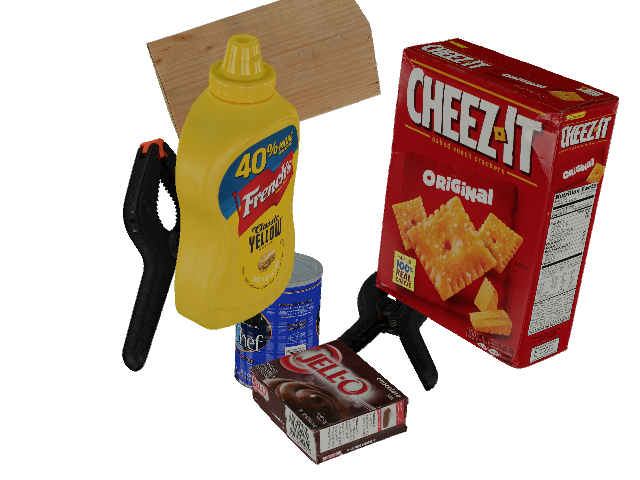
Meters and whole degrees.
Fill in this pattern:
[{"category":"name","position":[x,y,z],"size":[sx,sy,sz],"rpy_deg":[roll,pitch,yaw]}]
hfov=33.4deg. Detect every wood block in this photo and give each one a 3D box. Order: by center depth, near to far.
[{"category":"wood block","position":[-0.055,-0.170,1.059],"size":[0.206,0.091,0.090],"rpy_deg":[-19,46,-6]}]

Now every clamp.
[{"category":"clamp","position":[-0.130,0.008,1.019],"size":[0.036,0.210,0.164],"rpy_deg":[-7,0,44]},{"category":"clamp","position":[0.080,0.084,1.085],"size":[0.120,0.171,0.039],"rpy_deg":[16,-38,17]}]

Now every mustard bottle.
[{"category":"mustard bottle","position":[-0.052,-0.041,0.689],"size":[0.058,0.192,0.096],"rpy_deg":[26,40,29]}]

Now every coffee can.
[{"category":"coffee can","position":[-0.050,0.095,1.263],"size":[0.103,0.140,0.103],"rpy_deg":[2,20,-1]}]

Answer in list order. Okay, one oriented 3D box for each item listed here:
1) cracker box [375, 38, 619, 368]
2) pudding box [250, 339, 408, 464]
[{"category":"cracker box","position":[0.127,-0.030,0.832],"size":[0.071,0.214,0.164],"rpy_deg":[-17,34,-36]},{"category":"pudding box","position":[0.006,0.131,0.887],"size":[0.089,0.039,0.114],"rpy_deg":[-16,31,-26]}]
